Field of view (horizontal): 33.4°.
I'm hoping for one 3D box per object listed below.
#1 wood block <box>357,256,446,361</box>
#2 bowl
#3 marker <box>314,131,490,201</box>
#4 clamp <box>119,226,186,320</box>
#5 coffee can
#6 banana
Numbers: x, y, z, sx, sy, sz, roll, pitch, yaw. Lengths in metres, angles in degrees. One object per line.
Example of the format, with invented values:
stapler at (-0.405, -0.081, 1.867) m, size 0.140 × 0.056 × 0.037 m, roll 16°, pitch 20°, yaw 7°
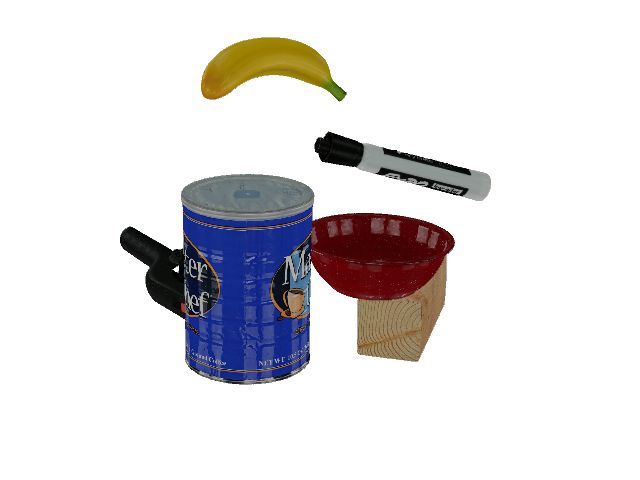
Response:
wood block at (0.122, 0.090, 1.556) m, size 0.091 × 0.090 × 0.205 m, roll 6°, pitch 21°, yaw 15°
bowl at (0.057, 0.021, 1.103) m, size 0.162 × 0.055 × 0.162 m, roll 1°, pitch 18°, yaw -1°
marker at (0.052, -0.046, 0.672) m, size 0.121 × 0.020 × 0.020 m, roll 13°, pitch -5°, yaw -23°
clamp at (-0.123, 0.023, 1.045) m, size 0.120 × 0.039 × 0.172 m, roll -15°, pitch 32°, yaw -15°
coffee can at (-0.058, 0.028, 0.844) m, size 0.103 × 0.140 × 0.103 m, roll 1°, pitch 19°, yaw -1°
banana at (-0.051, -0.170, 1.050) m, size 0.197 × 0.070 × 0.037 m, roll -9°, pitch -35°, yaw -46°
